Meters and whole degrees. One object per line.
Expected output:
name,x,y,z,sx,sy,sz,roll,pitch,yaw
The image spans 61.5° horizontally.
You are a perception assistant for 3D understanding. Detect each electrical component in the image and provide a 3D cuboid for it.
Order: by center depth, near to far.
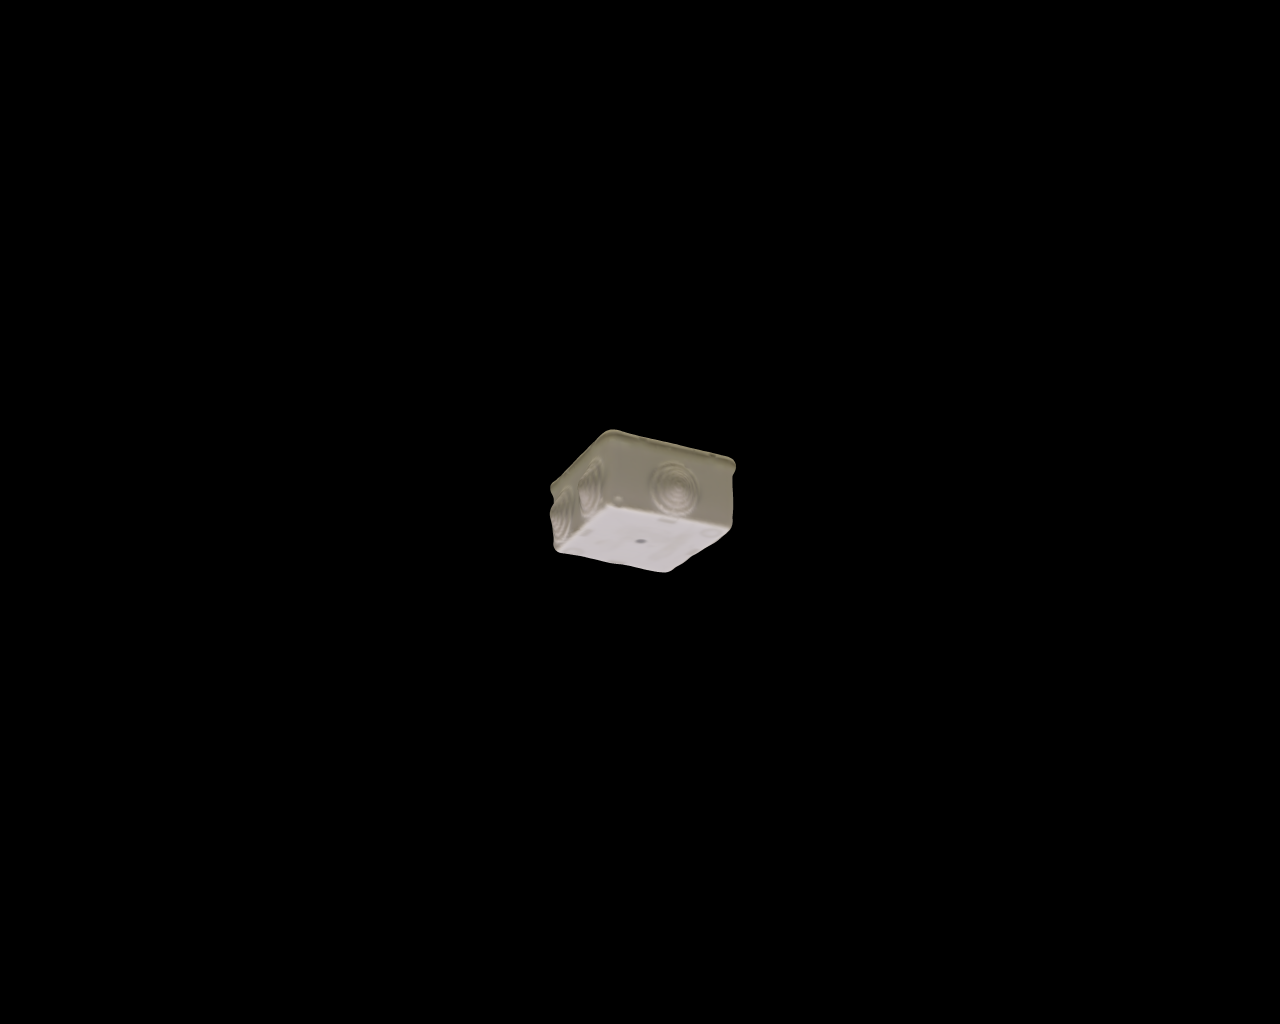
electrical component,0.001,-0.003,0.650,0.100,0.048,0.099,12,-27,-25
